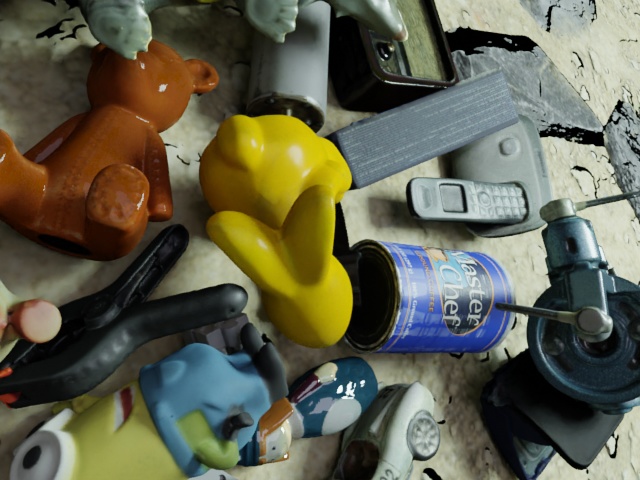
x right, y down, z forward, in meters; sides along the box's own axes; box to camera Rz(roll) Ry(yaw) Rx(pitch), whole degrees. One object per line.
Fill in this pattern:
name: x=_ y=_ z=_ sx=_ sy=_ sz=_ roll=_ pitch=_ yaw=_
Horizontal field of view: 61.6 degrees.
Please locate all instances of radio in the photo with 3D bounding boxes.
radio: x=0.062 y=-0.261 z=0.613 sx=0.131 sy=0.073 sz=0.229 roll=-9 pitch=79 yaw=-34

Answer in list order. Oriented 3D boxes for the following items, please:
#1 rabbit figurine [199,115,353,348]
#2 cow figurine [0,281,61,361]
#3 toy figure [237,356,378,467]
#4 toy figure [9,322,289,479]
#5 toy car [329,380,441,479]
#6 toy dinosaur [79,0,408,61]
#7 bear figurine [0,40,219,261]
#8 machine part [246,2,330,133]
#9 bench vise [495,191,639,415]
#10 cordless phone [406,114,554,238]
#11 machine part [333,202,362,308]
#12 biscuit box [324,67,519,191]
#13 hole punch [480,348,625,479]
rabbit figurine: x=-0.018 y=-0.004 z=0.404 sx=0.122 sy=0.162 sz=0.173 roll=-16 pitch=81 yaw=-3
cow figurine: x=-0.259 y=0.006 z=0.306 sx=0.194 sy=0.127 sz=0.085 roll=55 pitch=43 yaw=-23
toy figure: x=-0.021 y=0.139 z=0.433 sx=0.154 sy=0.058 sz=0.064 roll=-17 pitch=96 yaw=-36
toy figure: x=-0.105 y=0.127 z=0.347 sx=0.180 sy=0.082 sz=0.089 roll=-25 pitch=92 yaw=-16
toy car: x=0.033 y=0.203 z=0.438 sx=0.056 sy=0.073 sz=0.202 roll=47 pitch=56 yaw=-14
toy dinosaur: x=-0.110 y=-0.223 z=0.396 sx=0.405 sy=0.131 sz=0.192 roll=-2 pitch=35 yaw=-14
bear figurine: x=-0.149 y=-0.087 z=0.392 sx=0.120 sy=0.132 sz=0.196 roll=18 pitch=70 yaw=-5
machine part: x=-0.029 y=-0.190 z=0.531 sx=0.079 sy=0.079 sz=0.243 roll=13 pitch=67 yaw=-28
bench vise: x=0.249 y=0.053 z=0.498 sx=0.240 sy=0.129 sz=0.223 roll=17 pitch=72 yaw=-61
cordless phone: x=0.167 y=-0.075 z=0.612 sx=0.184 sy=0.089 sz=0.146 roll=2 pitch=73 yaw=-27
machine part: x=-0.001 y=-0.001 z=0.487 sx=0.039 sy=0.084 sz=0.139 roll=42 pitch=41 yaw=-56
biscuit box: x=0.100 y=-0.111 z=0.552 sx=0.203 sy=0.059 sz=0.062 roll=-23 pitch=96 yaw=-15
hole punch: x=0.235 y=0.182 z=0.575 sx=0.142 sy=0.092 sz=0.116 roll=-27 pitch=65 yaw=-33
